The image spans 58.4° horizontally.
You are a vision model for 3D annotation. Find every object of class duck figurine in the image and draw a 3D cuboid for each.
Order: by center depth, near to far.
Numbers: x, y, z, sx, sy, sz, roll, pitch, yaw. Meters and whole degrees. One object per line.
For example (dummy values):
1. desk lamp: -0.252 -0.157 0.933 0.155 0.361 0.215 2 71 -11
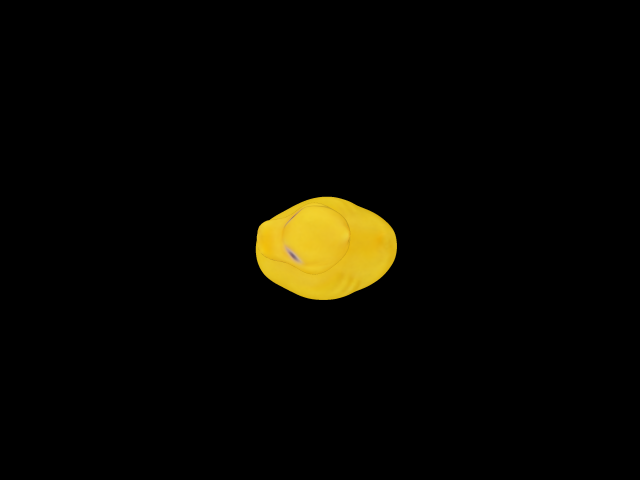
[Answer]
1. duck figurine: 0.004 0.001 0.400 0.104 0.086 0.077 0 81 0
